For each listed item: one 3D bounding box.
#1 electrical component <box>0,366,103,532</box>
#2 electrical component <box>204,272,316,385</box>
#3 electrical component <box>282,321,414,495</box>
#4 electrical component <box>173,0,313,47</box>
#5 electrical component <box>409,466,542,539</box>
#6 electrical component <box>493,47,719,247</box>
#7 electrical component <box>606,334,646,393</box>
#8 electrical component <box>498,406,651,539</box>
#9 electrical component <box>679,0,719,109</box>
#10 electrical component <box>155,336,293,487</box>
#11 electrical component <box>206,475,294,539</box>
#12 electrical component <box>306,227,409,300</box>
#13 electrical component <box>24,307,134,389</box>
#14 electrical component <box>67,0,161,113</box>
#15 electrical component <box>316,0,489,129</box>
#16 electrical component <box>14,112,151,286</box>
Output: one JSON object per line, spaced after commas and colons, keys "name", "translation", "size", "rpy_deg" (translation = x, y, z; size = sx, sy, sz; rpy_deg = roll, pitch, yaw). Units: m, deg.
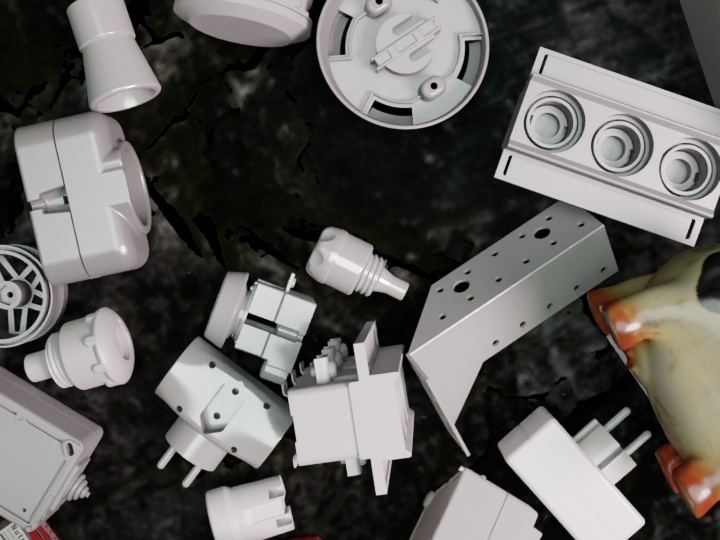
{"name": "electrical component", "translation": [-0.201, 0.108, 0.645], "size": [0.096, 0.061, 0.061], "rpy_deg": [31, 92, 0]}
{"name": "electrical component", "translation": [-0.061, 0.030, 0.649], "size": [0.055, 0.048, 0.066], "rpy_deg": [20, 92, -7]}
{"name": "electrical component", "translation": [-0.004, 0.075, 0.611], "size": [0.063, 0.121, 0.078], "rpy_deg": [-8, 92, 4]}
{"name": "electrical component", "translation": [-0.065, -0.163, 0.624], "size": [0.080, 0.080, 0.051], "rpy_deg": [9, 87, 1]}
{"name": "electrical component", "translation": [0.063, 0.165, 0.631], "size": [0.061, 0.061, 0.096], "rpy_deg": [31, 57, 0]}
{"name": "electrical component", "translation": [0.148, -0.071, 0.632], "size": [0.121, 0.063, 0.078], "rpy_deg": [19, 92, 0]}
{"name": "electrical component", "translation": [0.210, 0.065, 0.636], "size": [0.079, 0.063, 0.121], "rpy_deg": [-35, 91, 2]}
{"name": "electrical component", "translation": [0.140, 0.115, 0.647], "size": [0.076, 0.047, 0.083], "rpy_deg": [-42, 91, 2]}
{"name": "electrical component", "translation": [0.252, -0.091, 0.608], "size": [0.060, 0.105, 0.186], "rpy_deg": [-19, 92, 2]}
{"name": "electrical component", "translation": [-0.091, 0.094, 0.652], "size": [0.077, 0.043, 0.079], "rpy_deg": [37, 92, -1]}
{"name": "electrical component", "translation": [-0.067, 0.148, 0.656], "size": [0.046, 0.040, 0.040], "rpy_deg": [-16, 92, -4]}
{"name": "electrical component", "translation": [0.000, 0.000, 0.651], "size": [0.061, 0.035, 0.035], "rpy_deg": [26, 92, -2]}
{"name": "electrical component", "translation": [-0.172, 0.052, 0.652], "size": [0.062, 0.048, 0.048], "rpy_deg": [-16, 92, 9]}
{"name": "electrical component", "translation": [-0.151, -0.133, 0.646], "size": [0.044, 0.044, 0.065], "rpy_deg": [-19, 87, 2]}
{"name": "electrical component", "translation": [0.025, -0.130, 0.631], "size": [0.099, 0.064, 0.099], "rpy_deg": [0, 92, 1]}
{"name": "electrical component", "translation": [-0.162, -0.043, 0.643], "size": [0.059, 0.053, 0.095], "rpy_deg": [-12, 92, 1]}
